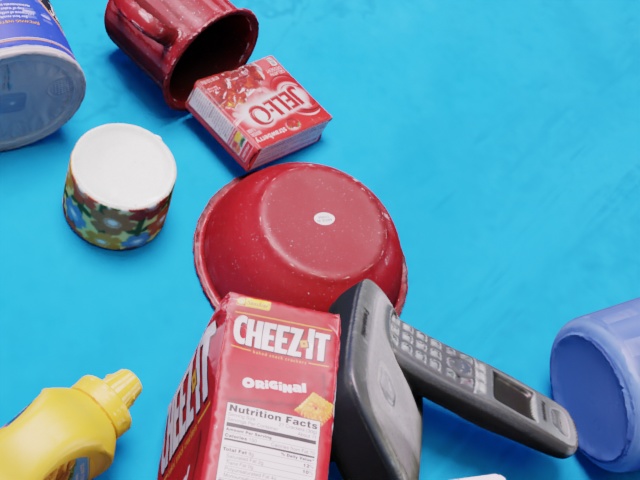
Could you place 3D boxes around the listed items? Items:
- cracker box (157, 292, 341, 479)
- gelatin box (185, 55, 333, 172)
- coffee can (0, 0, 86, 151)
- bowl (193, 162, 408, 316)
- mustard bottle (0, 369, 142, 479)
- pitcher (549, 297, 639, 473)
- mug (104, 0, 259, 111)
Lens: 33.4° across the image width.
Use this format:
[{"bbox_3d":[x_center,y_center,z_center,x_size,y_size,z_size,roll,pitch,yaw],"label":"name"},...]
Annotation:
[{"bbox_3d":[-0.053,0.159,0.563,0.072,0.164,0.213,14,55,-13],"label":"cracker box"},{"bbox_3d":[-0.045,-0.097,0.804,0.073,0.030,0.089,47,44,14],"label":"gelatin box"},{"bbox_3d":[-0.233,-0.146,0.735,0.102,0.103,0.140,-15,64,-27],"label":"coffee can"},{"bbox_3d":[-0.005,0.001,0.750,0.162,0.055,0.162,9,56,-14],"label":"bowl"},{"bbox_3d":[-0.170,0.135,0.580,0.058,0.096,0.191,42,55,11],"label":"mustard bottle"},{"bbox_3d":[0.294,0.082,0.743,0.242,0.149,0.145,-12,53,-19],"label":"pitcher"},{"bbox_3d":[-0.111,-0.157,0.785,0.081,0.093,0.117,44,17,17],"label":"mug"}]
